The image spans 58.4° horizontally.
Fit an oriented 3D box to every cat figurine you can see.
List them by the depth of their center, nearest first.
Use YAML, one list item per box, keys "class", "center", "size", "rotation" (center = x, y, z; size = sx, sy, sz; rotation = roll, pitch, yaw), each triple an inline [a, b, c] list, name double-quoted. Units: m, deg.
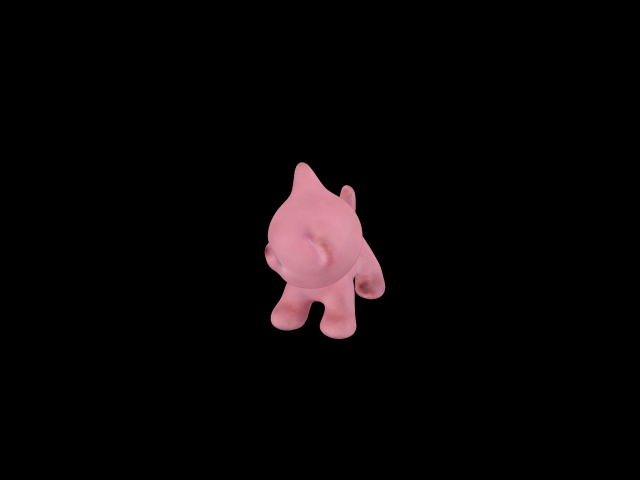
- class: "cat figurine"
  center: [0.004, 0.001, 0.400]
  size: [0.067, 0.118, 0.128]
  rotation: [8, 24, 19]
